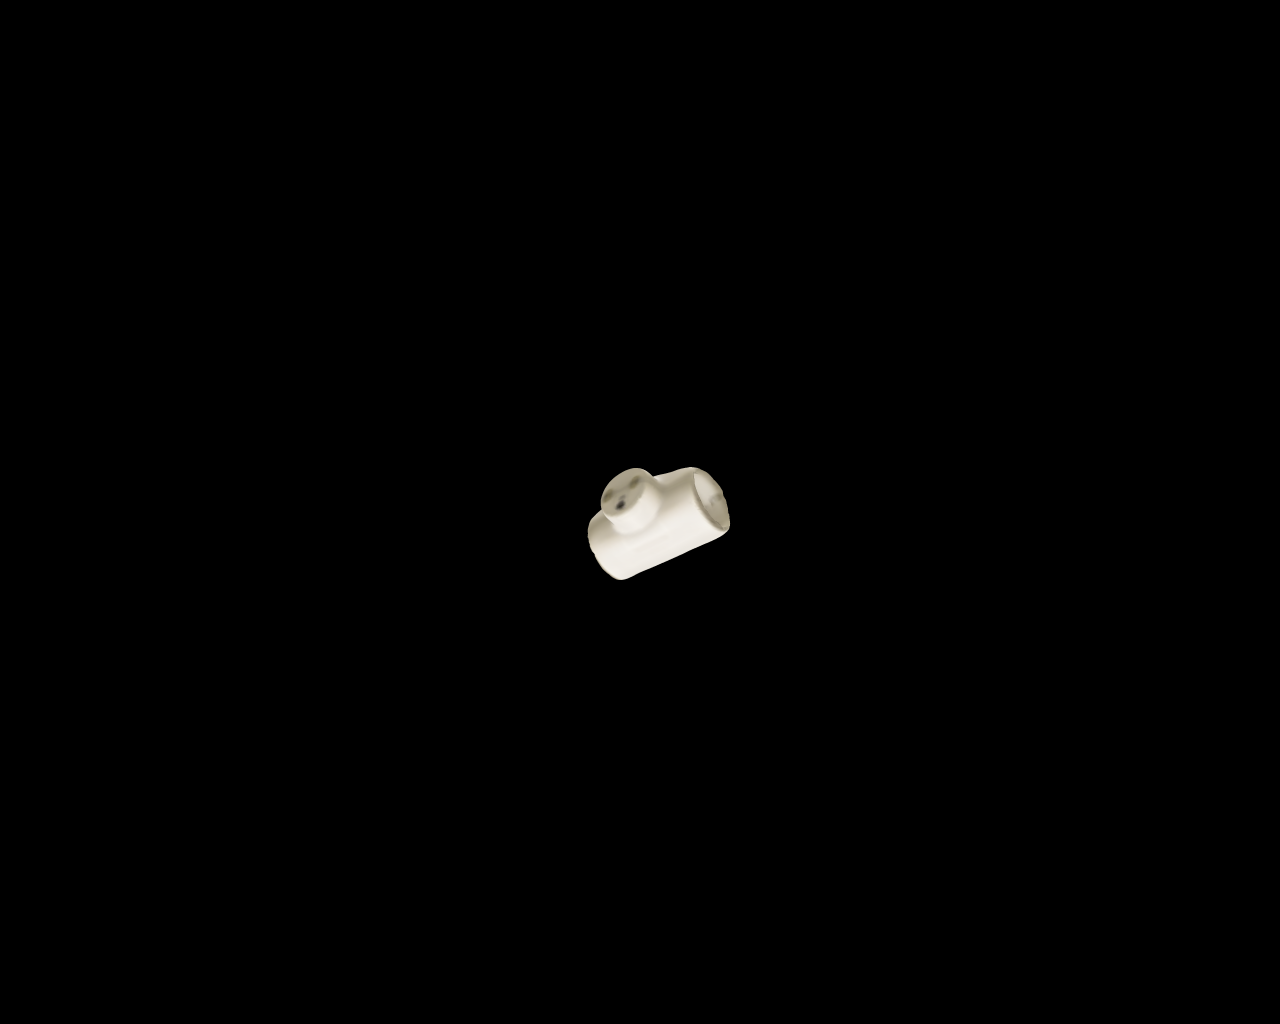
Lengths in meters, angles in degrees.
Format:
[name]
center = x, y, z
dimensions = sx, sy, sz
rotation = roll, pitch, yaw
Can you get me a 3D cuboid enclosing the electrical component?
[electrical component]
center = 0.001, -0.003, 0.650
dimensions = 0.077, 0.043, 0.079
rotation = -26, -49, 25
